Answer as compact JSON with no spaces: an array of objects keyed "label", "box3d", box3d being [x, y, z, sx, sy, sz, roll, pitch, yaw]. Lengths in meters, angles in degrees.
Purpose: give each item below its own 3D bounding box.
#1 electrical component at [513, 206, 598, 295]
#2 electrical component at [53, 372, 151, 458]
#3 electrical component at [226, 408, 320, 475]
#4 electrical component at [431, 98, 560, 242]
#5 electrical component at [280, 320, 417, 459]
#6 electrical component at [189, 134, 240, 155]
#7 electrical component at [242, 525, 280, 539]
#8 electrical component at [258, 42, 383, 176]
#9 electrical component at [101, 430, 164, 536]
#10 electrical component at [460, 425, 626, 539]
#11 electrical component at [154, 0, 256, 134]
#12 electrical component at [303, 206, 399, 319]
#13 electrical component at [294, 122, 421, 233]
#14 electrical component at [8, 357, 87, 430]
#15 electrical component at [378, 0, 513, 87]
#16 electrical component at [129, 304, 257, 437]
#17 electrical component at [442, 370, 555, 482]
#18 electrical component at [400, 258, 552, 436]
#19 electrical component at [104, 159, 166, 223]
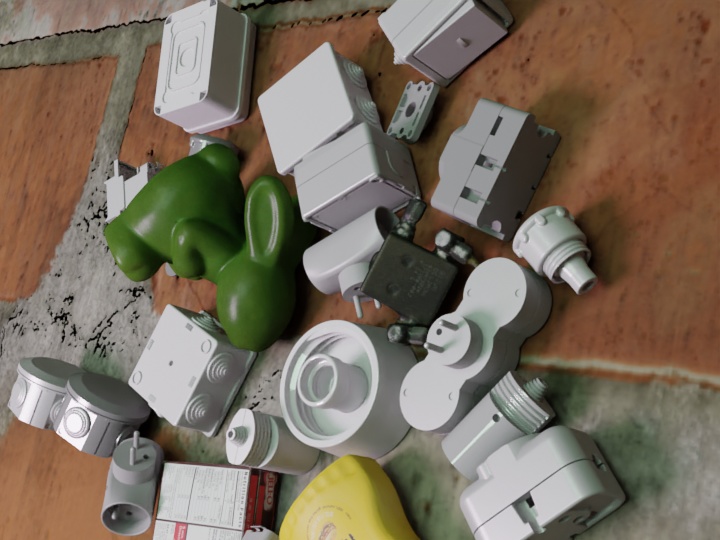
[{"label":"electrical component","box3d":[0.141,-0.011,0.750,0.048,0.048,0.062,-46,58,18]},{"label":"electrical component","box3d":[-0.238,0.132,0.993,0.080,0.080,0.051,36,104,41]},{"label":"electrical component","box3d":[-0.074,0.136,0.852,0.043,0.081,0.043,-15,66,36]},{"label":"electrical component","box3d":[0.098,-0.076,0.803,0.056,0.050,0.089,28,94,42]},{"label":"electrical component","box3d":[-0.014,0.090,0.832,0.108,0.060,0.108,-15,66,36]},{"label":"electrical component","box3d":[-0.143,-0.095,1.017,0.048,0.048,0.062,17,93,42]},{"label":"electrical component","box3d":[-0.078,0.236,0.826,0.042,0.081,0.063,-19,34,50]},{"label":"electrical component","box3d":[-0.034,-0.132,0.934,0.100,0.048,0.099,-34,56,26]},{"label":"electrical component","box3d":[-0.196,0.175,0.933,0.077,0.043,0.079,-91,9,-54]},{"label":"electrical component","box3d":[0.117,0.147,0.707,0.095,0.054,0.059,-41,53,22]},{"label":"electrical component","box3d":[-0.149,-0.196,1.047,0.078,0.057,0.113,-10,69,37]},{"label":"electrical component","box3d":[0.000,0.000,0.863,0.077,0.043,0.079,-30,58,29]},{"label":"electrical component","box3d":[-0.009,-0.071,0.883,0.096,0.062,0.061,-29,58,29]},{"label":"electrical component","box3d":[-0.299,0.120,1.047,0.080,0.080,0.051,27,98,42]},{"label":"electrical component","box3d":[0.065,-0.193,0.864,0.096,0.062,0.061,-42,53,21]},{"label":"electrical component","box3d":[-0.151,0.087,0.955,0.100,0.048,0.099,31,96,42]},{"label":"electrical component","box3d":[0.099,0.106,0.743,0.081,0.043,0.043,-49,51,16]},{"label":"electrical component","box3d":[0.073,0.053,0.763,0.052,0.074,0.138,39,101,41]},{"label":"electrical component","box3d":[-0.217,-0.073,1.072,0.064,0.042,0.081,-24,62,28]}]
